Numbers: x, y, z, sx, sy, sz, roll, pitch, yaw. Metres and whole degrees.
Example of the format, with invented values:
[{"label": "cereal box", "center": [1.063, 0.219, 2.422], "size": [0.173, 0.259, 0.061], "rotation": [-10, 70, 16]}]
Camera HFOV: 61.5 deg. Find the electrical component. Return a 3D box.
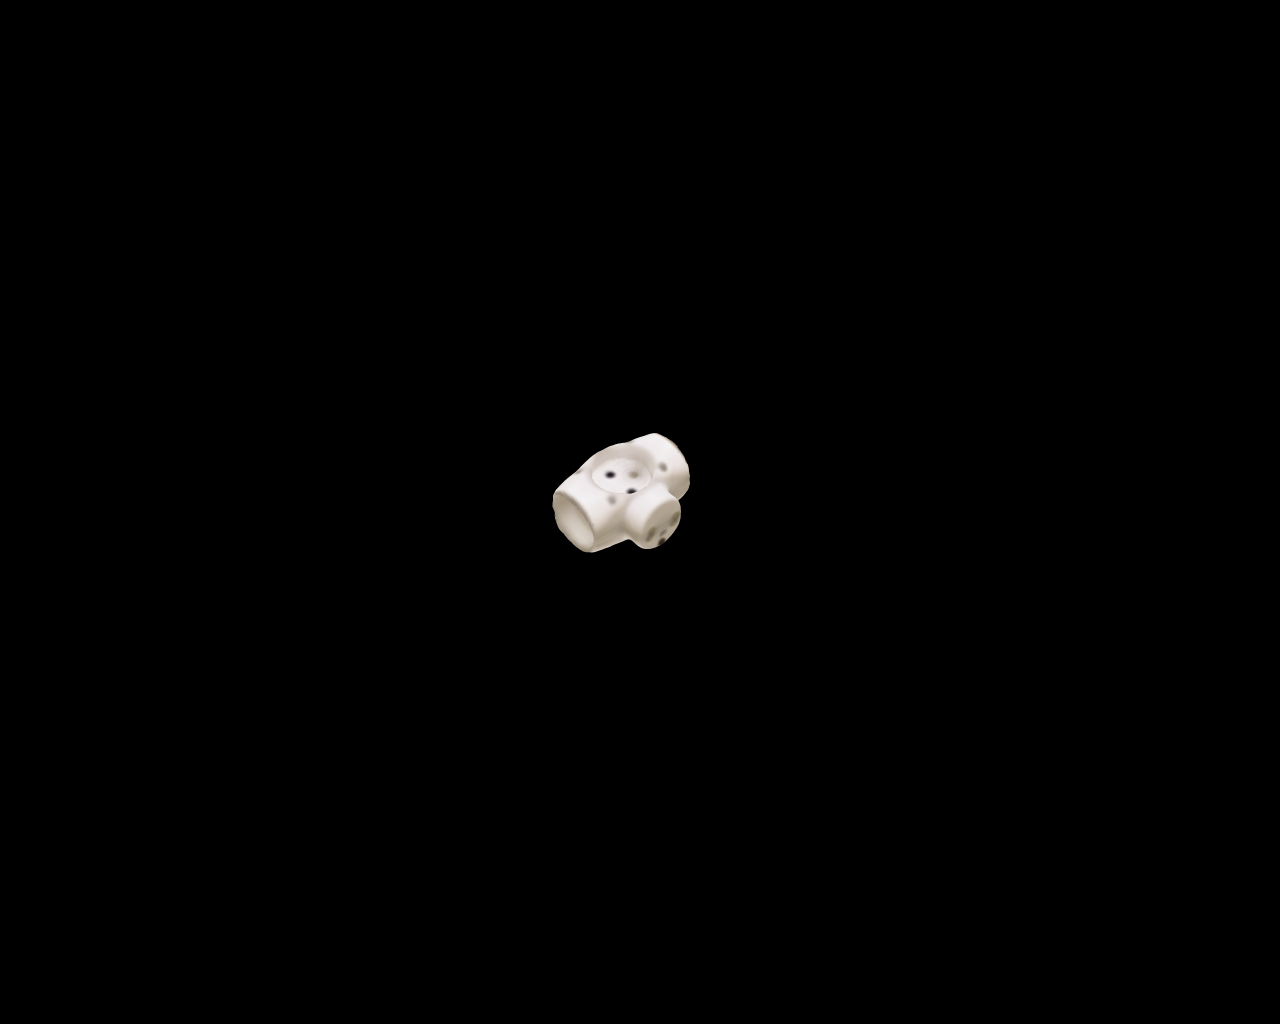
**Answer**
[{"label": "electrical component", "center": [0.001, -0.003, 0.650], "size": [0.077, 0.044, 0.079], "rotation": [-32, 54, -27]}]
